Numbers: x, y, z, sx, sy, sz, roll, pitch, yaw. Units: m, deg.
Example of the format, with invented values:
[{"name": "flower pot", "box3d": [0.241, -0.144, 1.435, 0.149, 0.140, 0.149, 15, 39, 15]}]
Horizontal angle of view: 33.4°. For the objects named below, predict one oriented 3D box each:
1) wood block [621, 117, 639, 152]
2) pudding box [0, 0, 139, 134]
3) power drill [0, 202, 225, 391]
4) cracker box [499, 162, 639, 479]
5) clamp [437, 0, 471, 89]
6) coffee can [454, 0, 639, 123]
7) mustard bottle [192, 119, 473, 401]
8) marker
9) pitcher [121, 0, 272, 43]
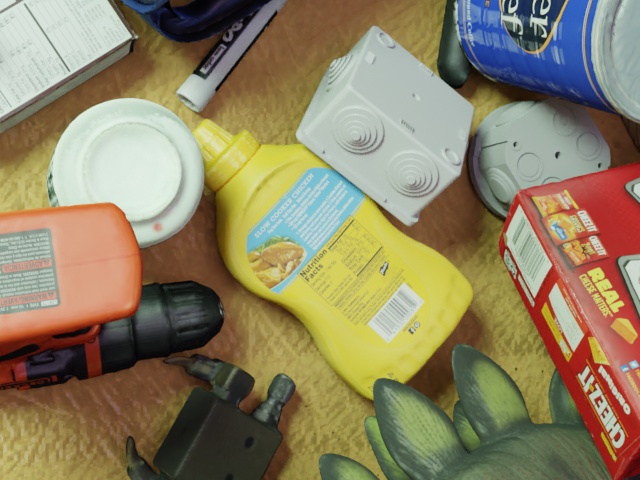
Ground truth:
[{"name": "wood block", "box3d": [0.298, -0.147, 0.715, 0.206, 0.090, 0.091, -31, 97, -15]}, {"name": "pudding box", "box3d": [-0.173, -0.119, 0.601, 0.113, 0.039, 0.090, -35, 97, -13]}, {"name": "power drill", "box3d": [-0.130, 0.037, 0.532, 0.184, 0.188, 0.057, -10, 76, -14]}, {"name": "cracker box", "box3d": [0.235, 0.030, 0.624, 0.213, 0.072, 0.164, -13, 56, -15]}, {"name": "clamp", "box3d": [0.100, -0.184, 0.672, 0.120, 0.039, 0.171, -37, 112, -18]}, {"name": "coffee can", "box3d": [0.157, -0.129, 0.613, 0.102, 0.140, 0.103, -8, 110, -23]}, {"name": "mustard bottle", "box3d": [-0.004, 0.001, 0.636, 0.191, 0.058, 0.096, 44, 82, -11]}, {"name": "marker", "box3d": [-0.044, -0.129, 0.649, 0.020, 0.020, 0.121, 39, 78, -12]}, {"name": "pitcher", "box3d": [-0.025, -0.224, 0.572, 0.242, 0.149, 0.145, -33, 91, -18]}]
